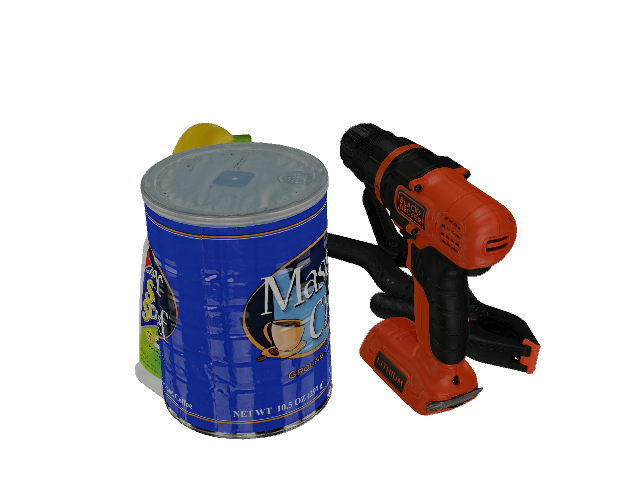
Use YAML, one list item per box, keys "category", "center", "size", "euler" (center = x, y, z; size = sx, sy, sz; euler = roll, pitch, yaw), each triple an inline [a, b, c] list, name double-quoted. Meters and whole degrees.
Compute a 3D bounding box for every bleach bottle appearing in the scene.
- category: "bleach bottle"
  center: [-0.148, 0.042, 1.097]
  size: [0.067, 0.251, 0.103]
  euler: [-21, 34, -38]

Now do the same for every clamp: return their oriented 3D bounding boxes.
- category: "clamp"
  center: [0.069, 0.019, 1.246]
  size: [0.164, 0.036, 0.210]
  euler: [-21, 51, -38]
- category: "clamp"
  center: [0.147, 0.075, 1.044]
  size: [0.172, 0.039, 0.120]
  euler: [26, 38, 32]

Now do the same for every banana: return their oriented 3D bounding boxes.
- category: "banana"
  center: [-0.090, -0.054, 0.882]
  size: [0.069, 0.037, 0.198]
  euler: [5, 32, -7]

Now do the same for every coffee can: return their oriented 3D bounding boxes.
- category: "coffee can"
  center: [-0.045, 0.027, 0.613]
  size: [0.103, 0.140, 0.103]
  euler: [-1, 27, 0]

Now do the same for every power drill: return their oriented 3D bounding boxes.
- category: "power drill"
  center: [0.068, 0.020, 0.795]
  size: [0.057, 0.188, 0.185]
  euler: [-15, 34, -24]
